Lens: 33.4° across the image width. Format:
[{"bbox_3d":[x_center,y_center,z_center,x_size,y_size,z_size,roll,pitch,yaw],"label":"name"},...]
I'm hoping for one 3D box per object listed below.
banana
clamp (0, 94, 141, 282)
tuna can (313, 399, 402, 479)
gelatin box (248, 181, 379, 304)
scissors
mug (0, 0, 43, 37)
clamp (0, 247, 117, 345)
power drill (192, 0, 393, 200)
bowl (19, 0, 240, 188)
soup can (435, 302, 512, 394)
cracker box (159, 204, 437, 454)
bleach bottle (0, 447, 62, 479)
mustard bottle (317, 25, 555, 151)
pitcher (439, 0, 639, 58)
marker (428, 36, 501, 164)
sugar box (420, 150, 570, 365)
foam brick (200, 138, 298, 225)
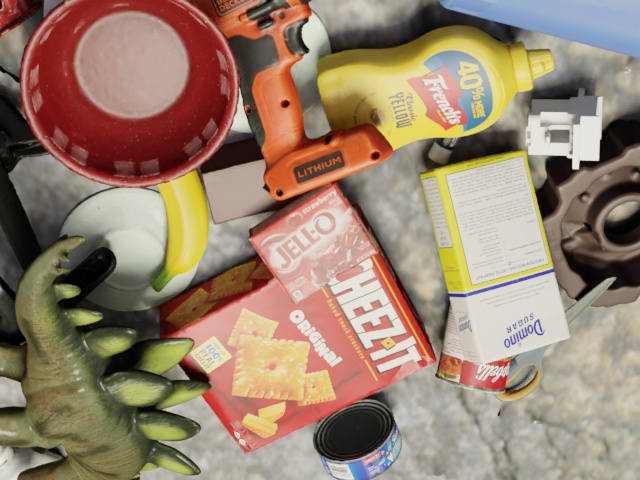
[{"bbox_3d":[-0.138,-0.049,0.926,0.069,0.037,0.198,-21,113,-17],"label":"banana"},{"bbox_3d":[-0.250,-0.075,0.864,0.210,0.164,0.036,30,158,14],"label":"clamp"},{"bbox_3d":[0.038,0.201,1.069,0.086,0.086,0.033,-20,121,4],"label":"tuna can"},{"bbox_3d":[-0.006,0.001,0.915,0.089,0.030,0.073,-32,106,7],"label":"gelatin box"},{"bbox_3d":[0.201,0.091,1.039,0.096,0.016,0.202,15,133,-5],"label":"scissors"},{"bbox_3d":[-0.265,-0.190,0.800,0.093,0.117,0.081,-43,116,-27],"label":"mug"},{"bbox_3d":[-0.263,0.068,0.949,0.120,0.039,0.172,0,139,-42],"label":"clamp"},{"bbox_3d":[-0.011,-0.139,0.840,0.185,0.057,0.187,-21,96,20],"label":"power drill"},{"bbox_3d":[-0.143,-0.123,0.809,0.162,0.055,0.162,-4,119,-7],"label":"bowl"},{"bbox_3d":[0.152,0.088,1.014,0.068,0.068,0.102,10,94,-13],"label":"soup can"},{"bbox_3d":[-0.020,0.089,1.007,0.214,0.072,0.164,-27,119,6],"label":"cracker box"},{"bbox_3d":[-0.259,0.296,1.097,0.103,0.068,0.250,-34,115,12],"label":"bleach bottle"},{"bbox_3d":[0.099,-0.128,0.893,0.192,0.058,0.096,-13,125,9],"label":"mustard bottle"},{"bbox_3d":[0.221,-0.224,0.837,0.242,0.145,0.149,9,77,-9],"label":"pitcher"},{"bbox_3d":[0.129,-0.123,0.939,0.020,0.020,0.121,17,115,-16],"label":"marker"},{"bbox_3d":[0.156,0.014,0.952,0.093,0.048,0.176,-14,94,-17],"label":"sugar box"},{"bbox_3d":[-0.063,-0.055,0.933,0.078,0.051,0.053,-12,119,-1],"label":"foam brick"}]
